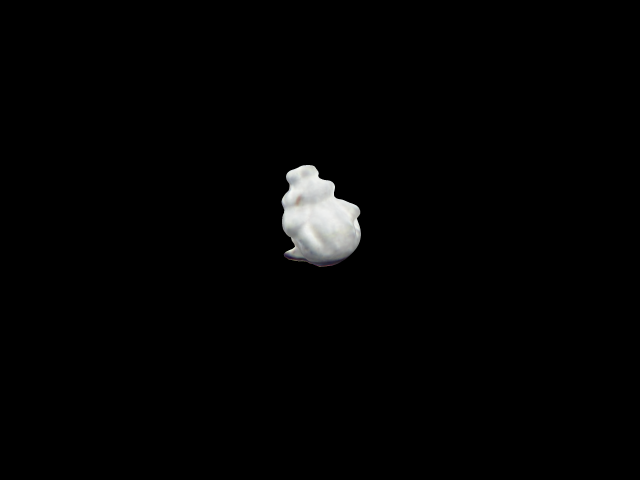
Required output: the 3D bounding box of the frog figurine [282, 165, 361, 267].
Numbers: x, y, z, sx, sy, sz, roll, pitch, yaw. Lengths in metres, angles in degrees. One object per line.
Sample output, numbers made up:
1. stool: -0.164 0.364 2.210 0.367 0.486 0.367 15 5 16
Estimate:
1. frog figurine: 0.003 -0.043 0.850 0.138 0.157 0.124 -7 23 -18
